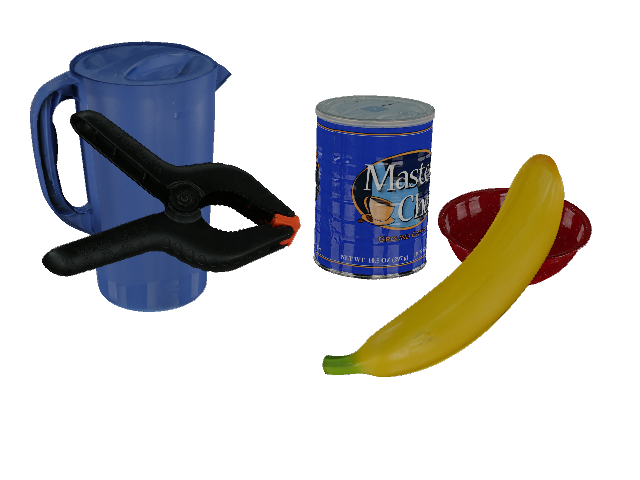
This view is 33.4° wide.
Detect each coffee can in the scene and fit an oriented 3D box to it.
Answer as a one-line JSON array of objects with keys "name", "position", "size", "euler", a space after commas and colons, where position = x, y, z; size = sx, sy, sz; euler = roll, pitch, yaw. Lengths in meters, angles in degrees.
[{"name": "coffee can", "position": [0.046, -0.049, 0.940], "size": [0.103, 0.140, 0.103], "euler": [1, 19, -1]}]

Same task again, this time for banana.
[{"name": "banana", "position": [0.088, 0.016, 0.611], "size": [0.197, 0.037, 0.070], "euler": [-41, 44, -20]}]

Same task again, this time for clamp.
[{"name": "clamp", "position": [-0.101, -0.031, 0.728], "size": [0.171, 0.120, 0.039], "euler": [3, -18, -18]}]

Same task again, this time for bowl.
[{"name": "bowl", "position": [0.206, 0.002, 1.145], "size": [0.162, 0.055, 0.162], "euler": [-1, 30, 0]}]

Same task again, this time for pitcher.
[{"name": "pitcher", "position": [-0.172, -0.057, 1.008], "size": [0.149, 0.243, 0.144], "euler": [9, 27, 13]}]
